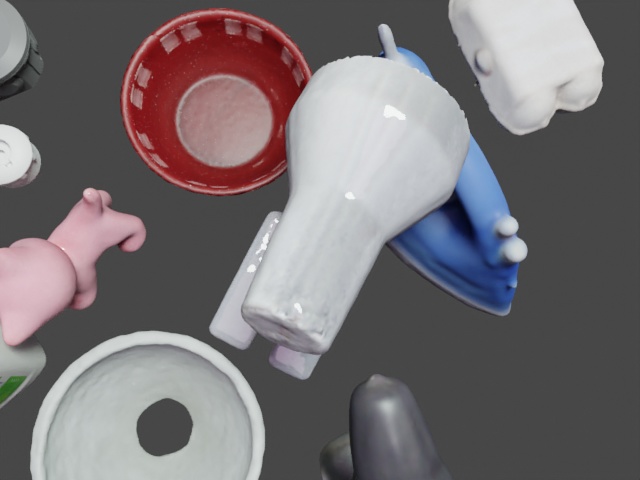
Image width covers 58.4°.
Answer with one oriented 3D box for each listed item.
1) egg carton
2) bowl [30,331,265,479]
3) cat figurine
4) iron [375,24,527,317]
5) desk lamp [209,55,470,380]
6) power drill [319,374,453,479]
[{"bbox_3d":[0.184,-0.175,0.523,0.107,0.069,0.150,-25,86,-8],"label":"egg carton"},{"bbox_3d":[-0.126,0.154,0.448,0.167,0.074,0.167,1,83,-5],"label":"bowl"},{"bbox_3d":[-0.202,0.014,0.437,0.067,0.117,0.128,35,81,0],"label":"cat figurine"},{"bbox_3d":[0.101,-0.048,0.462,0.119,0.141,0.258,-35,87,-8],"label":"iron"},{"bbox_3d":[0.004,0.001,0.410,0.118,0.213,0.203,26,81,-1],"label":"desk lamp"},{"bbox_3d":[0.051,0.196,0.392,0.075,0.208,0.230,-16,84,-7],"label":"power drill"}]
